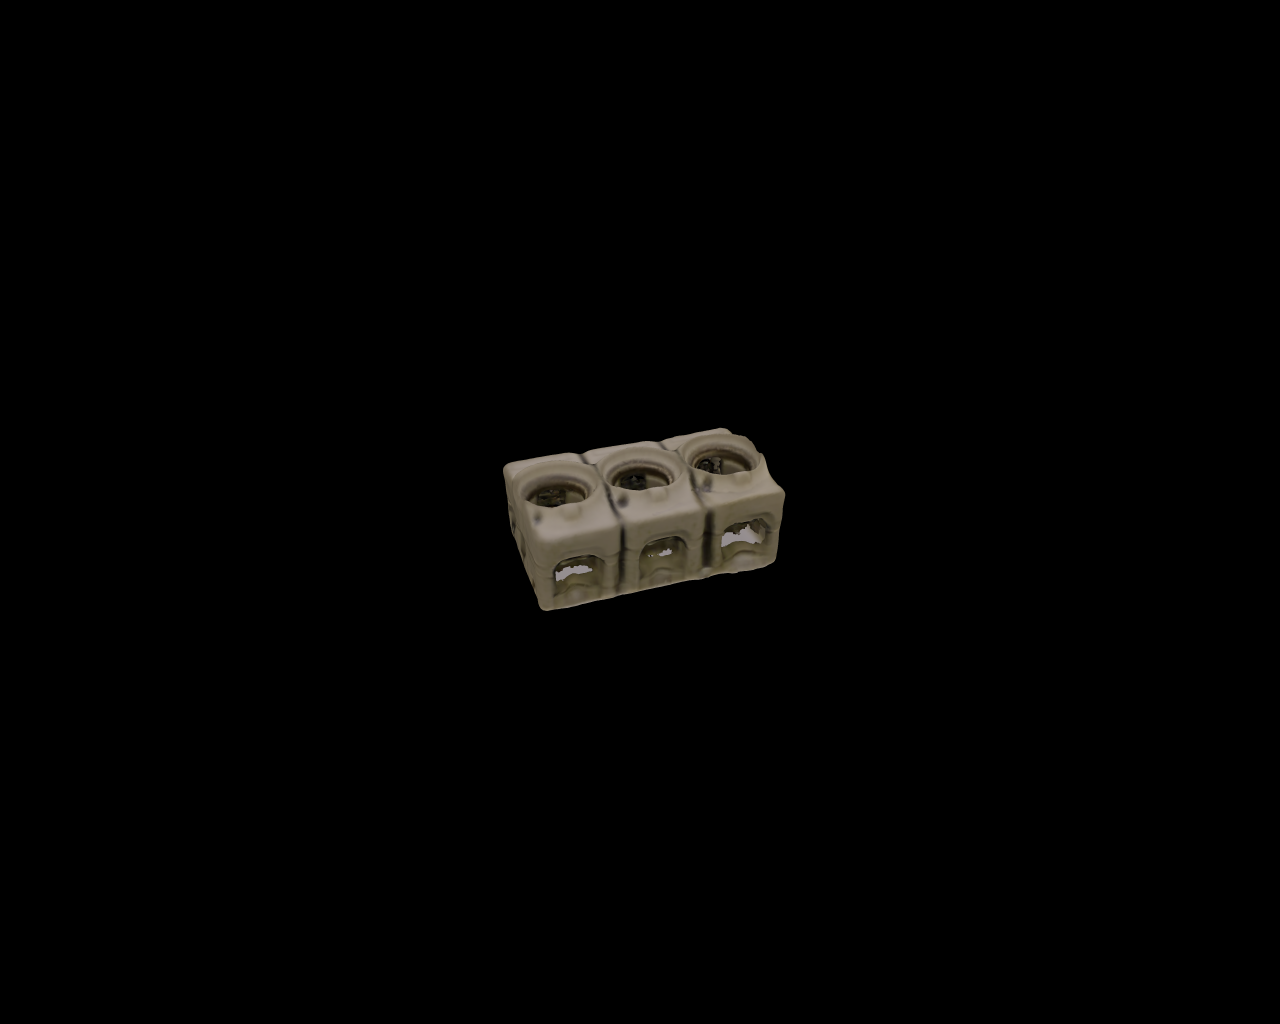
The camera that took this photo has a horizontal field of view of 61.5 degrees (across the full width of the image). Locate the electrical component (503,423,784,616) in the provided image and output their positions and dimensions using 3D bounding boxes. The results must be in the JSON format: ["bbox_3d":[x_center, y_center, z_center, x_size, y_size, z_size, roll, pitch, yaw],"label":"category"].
[{"bbox_3d":[0.001,-0.003,0.650,0.150,0.061,0.090,-11,36,-16],"label":"electrical component"}]
